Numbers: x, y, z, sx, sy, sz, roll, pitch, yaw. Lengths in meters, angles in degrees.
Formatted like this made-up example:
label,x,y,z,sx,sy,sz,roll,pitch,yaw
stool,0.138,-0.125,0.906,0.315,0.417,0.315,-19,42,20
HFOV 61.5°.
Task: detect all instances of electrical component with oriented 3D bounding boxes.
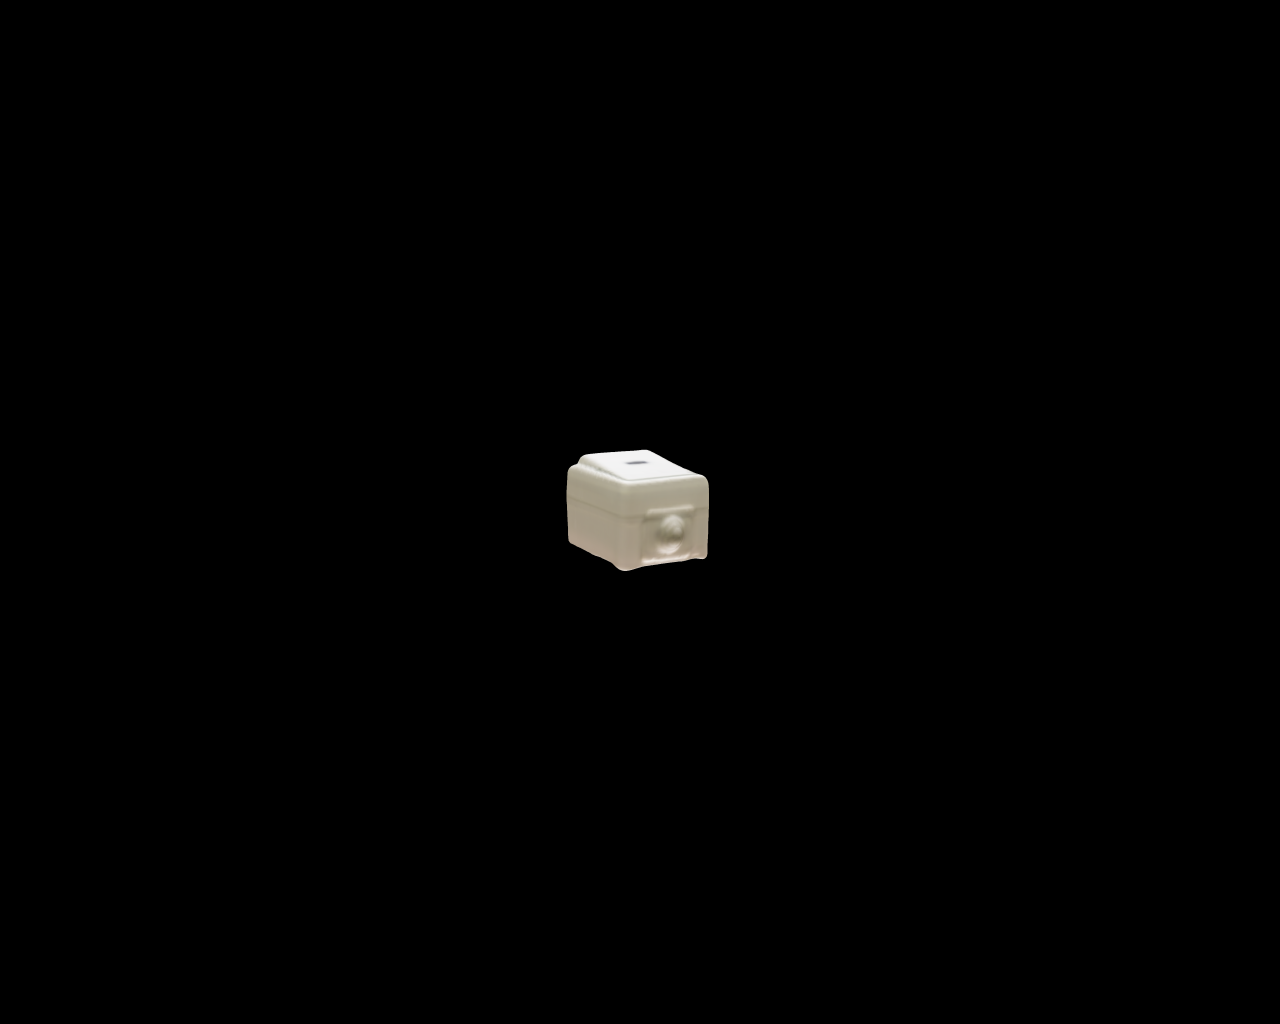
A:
label,x,y,z,sx,sy,sz,roll,pitch,yaw
electrical component,0.001,-0.003,0.650,0.062,0.061,0.096,-6,13,-27
